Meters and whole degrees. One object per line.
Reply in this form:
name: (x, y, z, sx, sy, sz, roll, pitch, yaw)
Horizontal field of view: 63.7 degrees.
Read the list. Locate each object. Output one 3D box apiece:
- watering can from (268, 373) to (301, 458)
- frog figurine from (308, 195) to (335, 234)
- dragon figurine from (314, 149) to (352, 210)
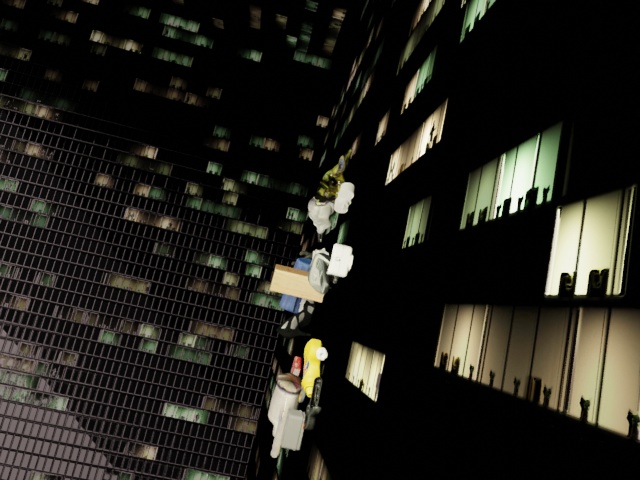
watering can: (-0.132, 0.624, 1.885, 0.349, 0.104, 0.224, -120, 45, -84)
frog figurine: (0.007, -0.116, 2.304, 0.139, 0.123, 0.156, -31, -43, -49)
dragon figurine: (0.078, -0.280, 2.113, 0.401, 0.122, 0.248, 115, 175, -55)
